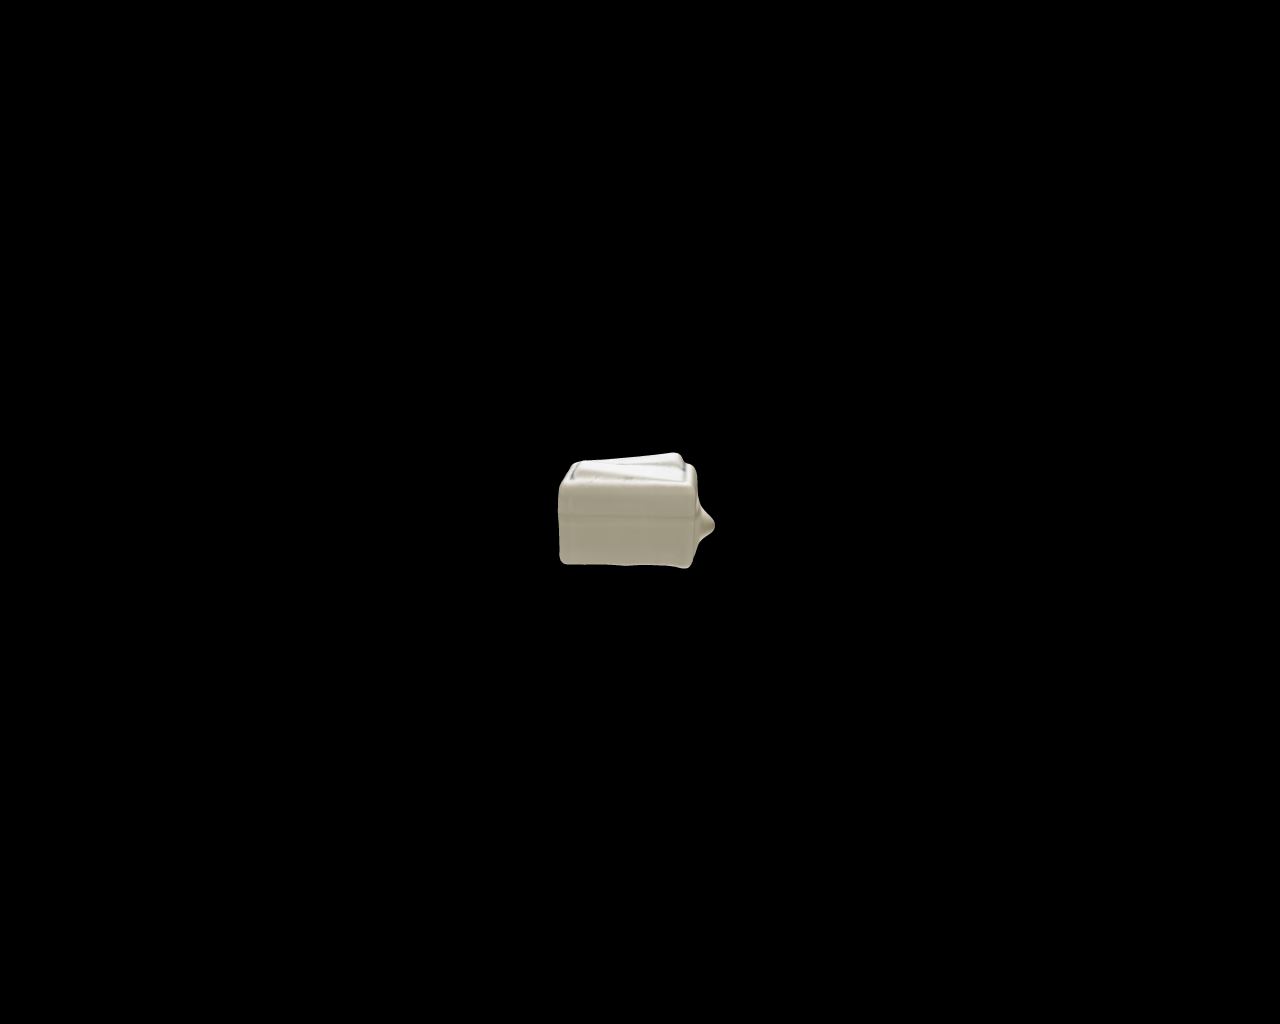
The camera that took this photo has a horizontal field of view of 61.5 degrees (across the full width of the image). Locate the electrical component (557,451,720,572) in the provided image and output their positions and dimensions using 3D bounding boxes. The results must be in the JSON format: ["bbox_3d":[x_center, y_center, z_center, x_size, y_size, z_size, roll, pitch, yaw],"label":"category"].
[{"bbox_3d":[0.001,-0.003,0.650,0.096,0.061,0.062,1,16,5],"label":"electrical component"}]
